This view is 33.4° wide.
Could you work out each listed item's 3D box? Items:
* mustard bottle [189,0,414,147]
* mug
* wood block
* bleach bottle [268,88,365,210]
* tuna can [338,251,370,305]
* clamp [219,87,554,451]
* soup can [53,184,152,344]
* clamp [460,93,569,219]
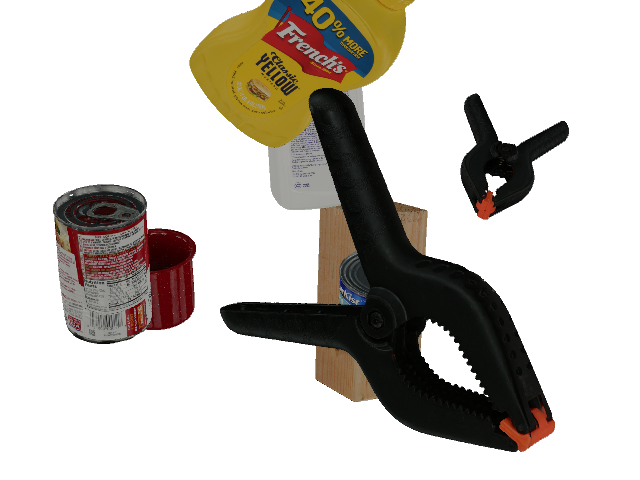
[{"bbox_3d":[0.000,-0.142,0.728,0.192,0.096,0.058,-30,21,41],"label":"mustard bottle"},{"bbox_3d":[-0.185,0.051,1.165,0.093,0.081,0.117,11,33,18],"label":"mug"},{"bbox_3d":[0.055,0.063,1.191,0.090,0.206,0.091,-4,13,-30],"label":"wood block"},{"bbox_3d":[-0.001,-0.154,1.008,0.102,0.251,0.068,-9,32,-15],"label":"bleach bottle"},{"bbox_3d":[0.058,0.041,0.916,0.086,0.034,0.086,1,30,-1],"label":"tuna can"},{"bbox_3d":[0.039,0.028,0.564,0.210,0.165,0.036,34,31,30],"label":"clamp"},{"bbox_3d":[-0.162,0.018,0.802,0.068,0.102,0.068,1,29,-1],"label":"soup can"},{"bbox_3d":[0.191,-0.096,1.167,0.120,0.039,0.171,22,49,18],"label":"clamp"}]
